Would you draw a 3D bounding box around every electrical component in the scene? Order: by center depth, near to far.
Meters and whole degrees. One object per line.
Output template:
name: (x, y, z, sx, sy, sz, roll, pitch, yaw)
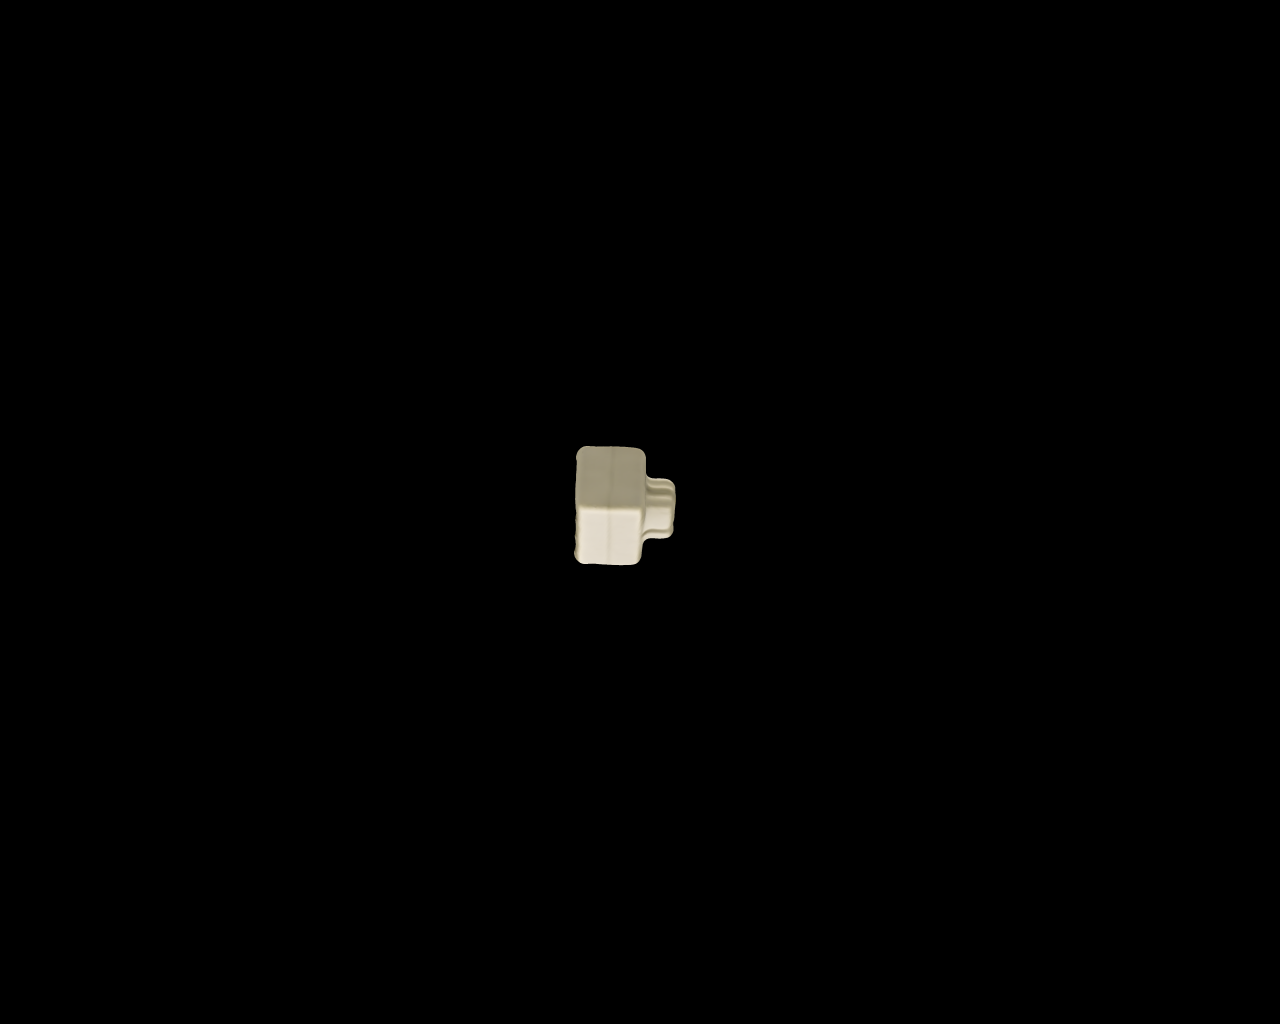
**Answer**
electrical component: (0.001, -0.003, 0.650, 0.077, 0.047, 0.065, 1, -34, -2)
